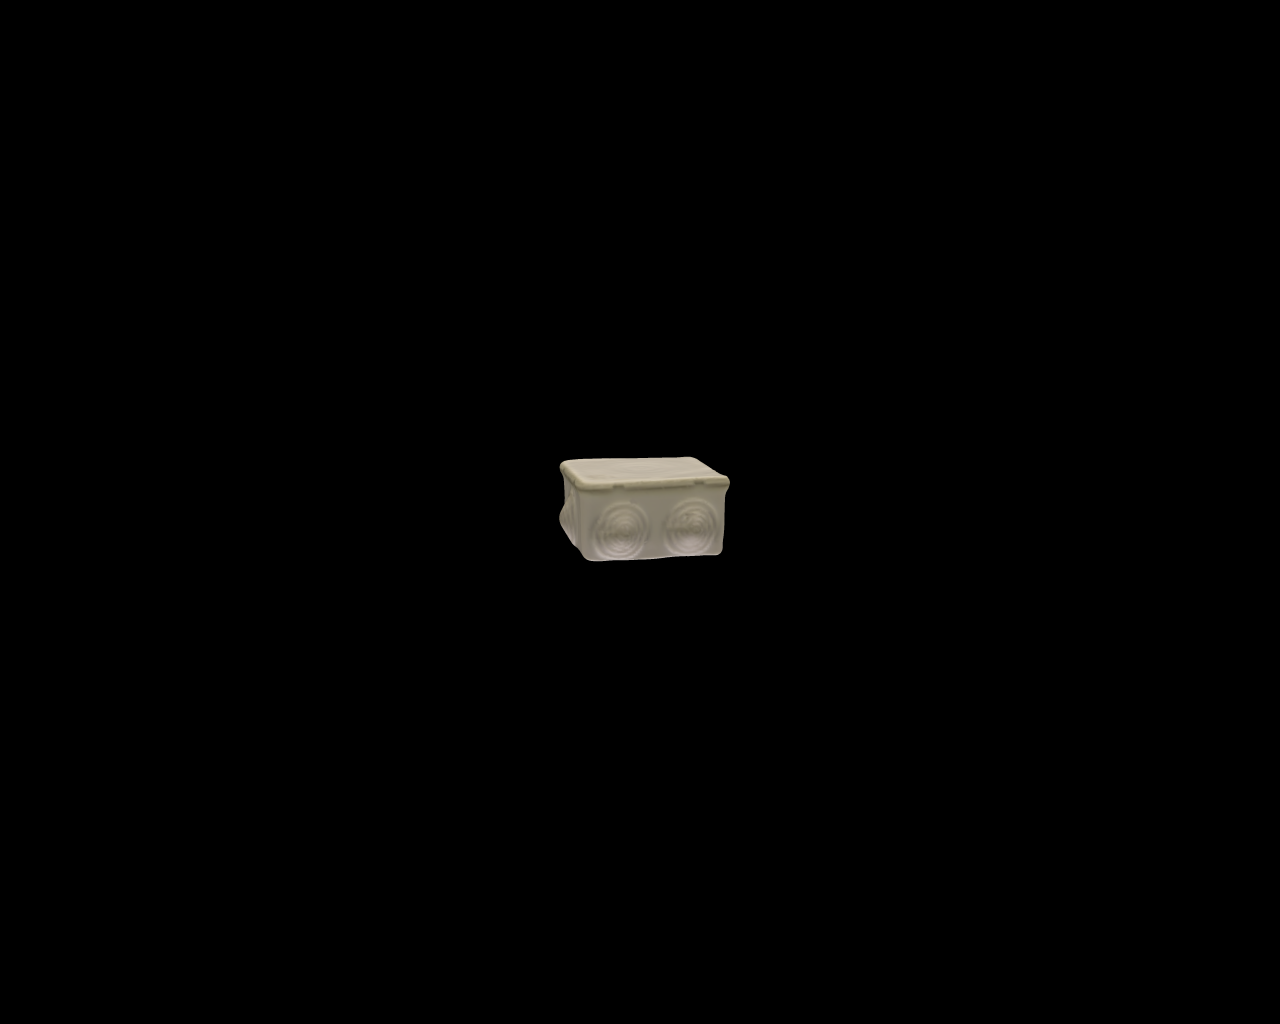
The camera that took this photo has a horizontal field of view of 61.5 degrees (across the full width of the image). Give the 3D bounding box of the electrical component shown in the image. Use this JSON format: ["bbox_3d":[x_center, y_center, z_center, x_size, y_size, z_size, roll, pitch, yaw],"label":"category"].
[{"bbox_3d":[0.001,-0.003,0.650,0.100,0.048,0.100,-2,12,-11],"label":"electrical component"}]
